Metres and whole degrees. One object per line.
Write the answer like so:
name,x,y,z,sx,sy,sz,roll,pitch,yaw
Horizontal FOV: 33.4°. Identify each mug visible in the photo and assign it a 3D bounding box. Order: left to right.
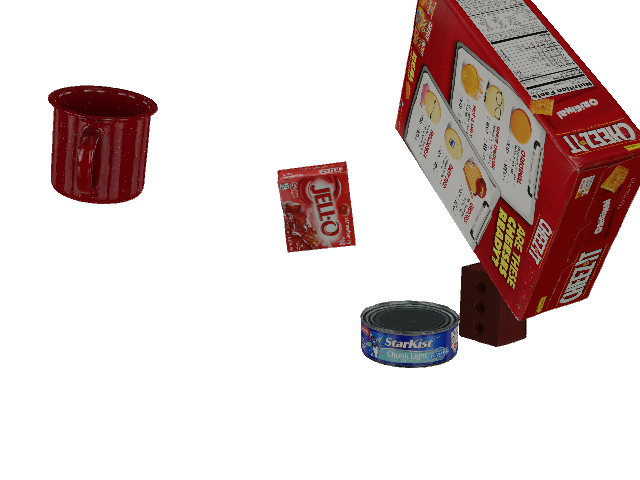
mug,-0.192,-0.078,0.921,0.093,0.081,0.117,7,23,-6

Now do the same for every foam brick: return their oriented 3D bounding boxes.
foam brick,0.180,0.064,1.106,0.051,0.078,0.053,-14,20,-42

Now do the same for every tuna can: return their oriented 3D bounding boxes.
tuna can,0.077,0.081,0.931,0.086,0.034,0.086,-1,15,0

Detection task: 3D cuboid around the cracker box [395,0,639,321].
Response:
cracker box,0.138,-0.077,0.782,0.072,0.214,0.164,-16,-36,-18

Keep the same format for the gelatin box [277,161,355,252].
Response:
gelatin box,-0.004,-0.034,1.112,0.073,0.089,0.030,-6,30,1
